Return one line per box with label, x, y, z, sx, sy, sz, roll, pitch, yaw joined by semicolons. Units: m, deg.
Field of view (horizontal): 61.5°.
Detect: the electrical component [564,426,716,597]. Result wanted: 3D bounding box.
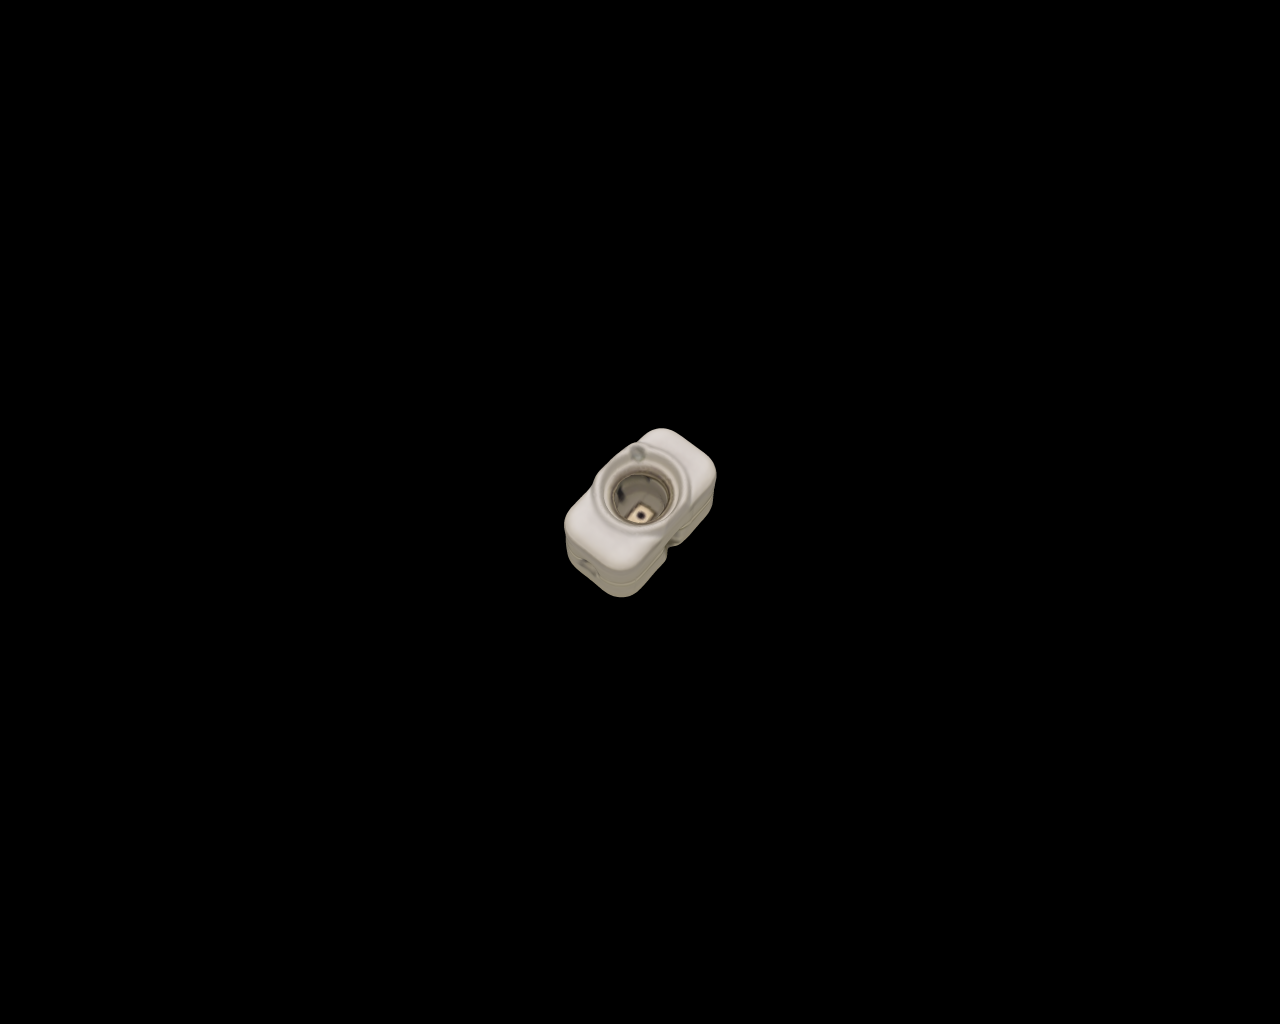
electrical component;0.001;-0.003;0.650;0.054;0.095;0.059;38;-19;16
